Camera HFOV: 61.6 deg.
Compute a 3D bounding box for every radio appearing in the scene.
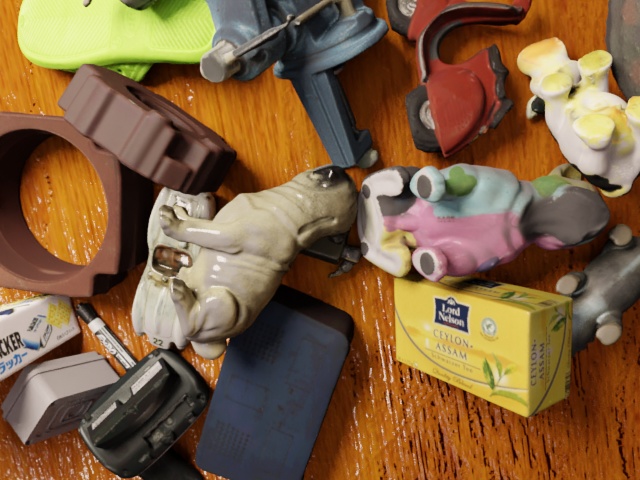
[{"bbox_3d":[-0.051,0.173,0.628,0.131,0.073,0.229,19,104,5],"label":"radio"}]

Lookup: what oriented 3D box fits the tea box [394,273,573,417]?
[{"bbox_3d":[0.153,0.091,0.530,0.068,0.170,0.098,-9,100,-32],"label":"tea box"}]

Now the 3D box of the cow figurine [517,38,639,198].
[{"bbox_3d":[0.245,-0.120,0.507,0.068,0.167,0.098,-23,136,9],"label":"cow figurine"}]

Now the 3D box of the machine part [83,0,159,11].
[{"bbox_3d":[-0.120,-0.282,0.477,0.243,0.079,0.079,-26,95,20],"label":"machine part"}]

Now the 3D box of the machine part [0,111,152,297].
[{"bbox_3d":[-0.303,-0.043,0.625,0.201,0.087,0.201,6,102,9],"label":"machine part"}]

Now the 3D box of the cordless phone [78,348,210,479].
[{"bbox_3d":[-0.183,0.239,0.663,0.146,0.089,0.184,-44,118,-16],"label":"cordless phone"}]

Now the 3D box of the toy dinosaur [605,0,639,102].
[{"bbox_3d":[0.325,-0.197,0.480,0.192,0.131,0.404,-7,104,24],"label":"toy dinosaur"}]

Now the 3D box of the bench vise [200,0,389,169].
[{"bbox_3d":[-0.004,-0.160,0.512,0.129,0.224,0.240,-5,127,32],"label":"bench vise"}]

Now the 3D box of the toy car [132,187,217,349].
[{"bbox_3d":[-0.170,0.035,0.631,0.074,0.056,0.201,16,102,6],"label":"toy car"}]

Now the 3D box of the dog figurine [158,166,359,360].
[{"bbox_3d":[-0.047,0.021,0.537,0.191,0.121,0.172,-8,105,-5],"label":"dog figurine"}]

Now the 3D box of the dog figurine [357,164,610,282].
[{"bbox_3d":[0.169,-0.026,0.545,0.219,0.192,0.108,-7,97,-24],"label":"dog figurine"}]

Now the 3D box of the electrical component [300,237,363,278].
[{"bbox_3d":[0.000,-0.002,0.604,0.102,0.045,0.078,11,73,5],"label":"electrical component"}]

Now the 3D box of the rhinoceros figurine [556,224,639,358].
[{"bbox_3d":[0.263,0.067,0.541,0.190,0.112,0.073,-46,74,2],"label":"rhinoceros figurine"}]

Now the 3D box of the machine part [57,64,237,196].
[{"bbox_3d":[-0.169,-0.113,0.549,0.179,0.179,0.056,34,100,2],"label":"machine part"}]

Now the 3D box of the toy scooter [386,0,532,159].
[{"bbox_3d":[0.145,-0.178,0.529,0.135,0.075,0.183,-10,95,15],"label":"toy scooter"}]
